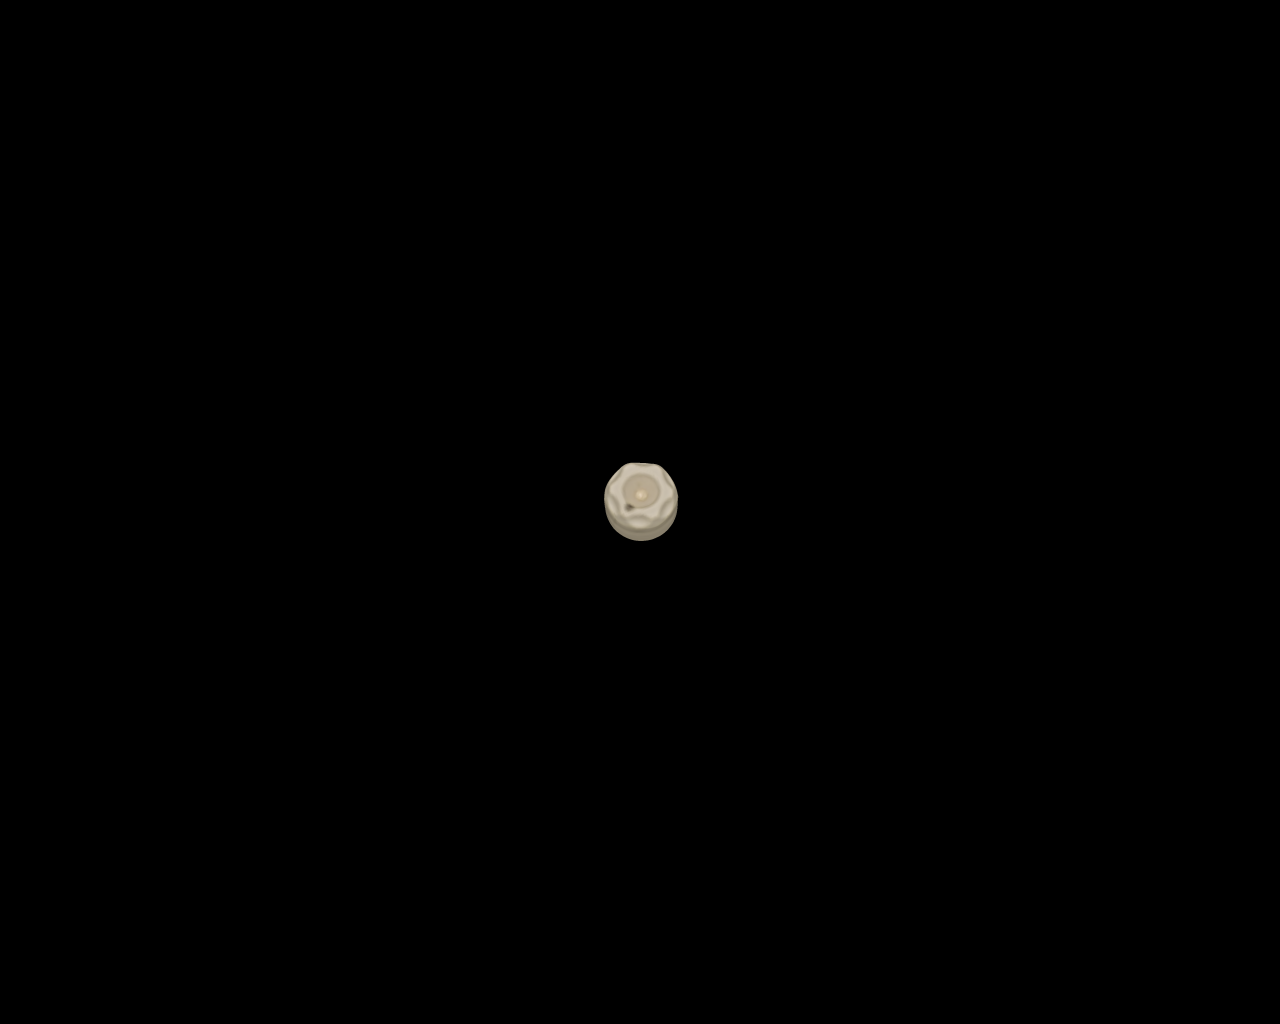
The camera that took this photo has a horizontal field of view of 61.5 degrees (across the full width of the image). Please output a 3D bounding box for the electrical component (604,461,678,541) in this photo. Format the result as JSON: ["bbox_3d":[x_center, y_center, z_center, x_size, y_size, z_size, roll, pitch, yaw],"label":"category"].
[{"bbox_3d":[0.001,-0.003,0.650,0.043,0.043,0.062,0,-20,0],"label":"electrical component"}]
